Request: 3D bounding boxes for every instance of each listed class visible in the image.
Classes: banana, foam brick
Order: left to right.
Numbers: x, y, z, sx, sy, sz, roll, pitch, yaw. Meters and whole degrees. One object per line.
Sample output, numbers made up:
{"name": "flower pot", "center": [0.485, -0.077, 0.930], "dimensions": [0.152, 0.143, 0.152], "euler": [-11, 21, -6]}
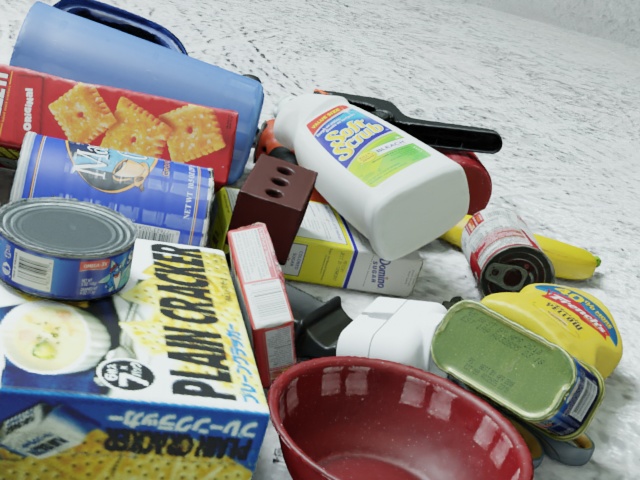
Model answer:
{"name": "foam brick", "center": [-0.039, -0.026, 0.859], "dimensions": [0.053, 0.051, 0.078], "euler": [19, 29, 0]}
{"name": "banana", "center": [0.197, 0.008, 1.078], "dimensions": [0.197, 0.037, 0.069], "euler": [16, -2, -3]}

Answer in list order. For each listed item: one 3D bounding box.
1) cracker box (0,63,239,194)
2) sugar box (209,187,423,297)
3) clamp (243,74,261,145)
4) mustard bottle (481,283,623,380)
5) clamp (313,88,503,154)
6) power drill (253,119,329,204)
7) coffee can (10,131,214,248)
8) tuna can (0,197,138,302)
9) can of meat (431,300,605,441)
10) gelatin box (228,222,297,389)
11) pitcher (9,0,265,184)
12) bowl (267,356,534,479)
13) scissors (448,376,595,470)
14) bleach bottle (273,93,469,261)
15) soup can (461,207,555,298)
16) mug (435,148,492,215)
{"name": "cracker box", "center": [-0.188, -0.088, 0.913], "dimensions": [0.213, 0.072, 0.164], "euler": [11, -6, -12]}
{"name": "sugar box", "center": [-0.006, 0.002, 0.937], "dimensions": [0.176, 0.048, 0.093], "euler": [12, 25, -17]}
{"name": "clamp", "center": [-0.140, -0.153, 1.162], "dimensions": [0.171, 0.120, 0.039], "euler": [8, 58, -8]}
{"name": "mustard bottle", "center": [0.192, 0.076, 0.853], "dimensions": [0.096, 0.058, 0.191], "euler": [39, 21, 22]}
{"name": "clamp", "center": [0.057, -0.108, 1.092], "dimensions": [0.210, 0.036, 0.164], "euler": [26, 37, 35]}
{"name": "power drill", "center": [0.018, -0.060, 1.087], "dimensions": [0.184, 0.057, 0.188], "euler": [9, 22, -22]}
{"name": "coffee can", "center": [-0.159, -0.018, 0.803], "dimensions": [0.140, 0.103, 0.103], "euler": [11, 22, -12]}
{"name": "tuna can", "center": [-0.158, 0.005, 0.659], "dimensions": [0.086, 0.034, 0.086], "euler": [11, 22, -5]}
{"name": "can of meat", "center": [0.132, 0.087, 0.715], "dimensions": [0.102, 0.057, 0.083], "euler": [29, -3, 30]}
{"name": "gelatin box", "center": [-0.039, 0.045, 0.731], "dimensions": [0.030, 0.073, 0.089], "euler": [-12, 51, -8]}
{"name": "pitcher", "center": [-0.181, -0.147, 1.060], "dimensions": [0.242, 0.149, 0.145], "euler": [16, 9, -8]}
{"name": "bowl", "center": [0.041, 0.133, 0.634], "dimensions": [0.162, 0.055, 0.162], "euler": [13, 22, -6]}
{"name": "scissors", "center": [0.102, 0.112, 0.779], "dimensions": [0.202, 0.016, 0.096], "euler": [27, 25, 29]}
{"name": "bleach bottle", "center": [0.023, -0.075, 0.974], "dimensions": [0.102, 0.068, 0.251], "euler": [-28, 38, -19]}
{"name": "soup can", "center": [0.172, 0.017, 0.988], "dimensions": [0.068, 0.068, 0.102], "euler": [12, 21, -8]}
{"name": "mug", "center": [0.123, -0.070, 1.133], "dimensions": [0.117, 0.093, 0.081], "euler": [23, 22, -25]}
